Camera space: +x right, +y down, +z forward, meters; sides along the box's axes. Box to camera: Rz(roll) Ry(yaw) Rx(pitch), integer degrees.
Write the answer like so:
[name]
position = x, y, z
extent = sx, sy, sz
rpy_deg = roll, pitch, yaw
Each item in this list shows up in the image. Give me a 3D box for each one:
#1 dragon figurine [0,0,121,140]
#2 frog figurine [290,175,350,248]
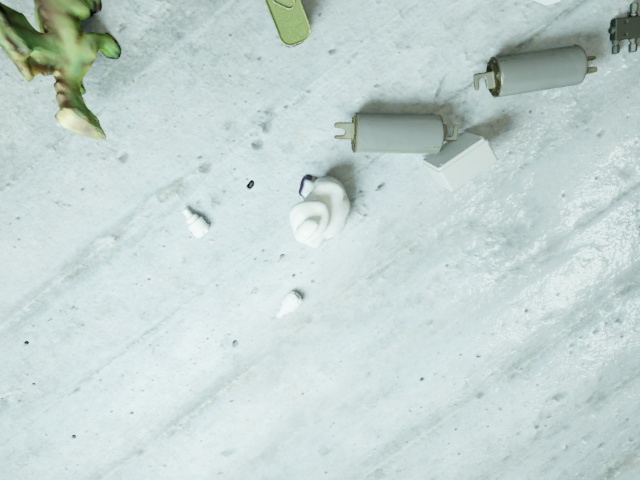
[dragon figurine]
position = -0.444, -0.353, 0.828
extent = 0.122, 0.246, 0.405
rpy_deg = -20, 107, 6
[frog figurine]
position = 0.003, -0.049, 0.975
extent = 0.122, 0.161, 0.136
rpy_deg = 25, 101, -12
